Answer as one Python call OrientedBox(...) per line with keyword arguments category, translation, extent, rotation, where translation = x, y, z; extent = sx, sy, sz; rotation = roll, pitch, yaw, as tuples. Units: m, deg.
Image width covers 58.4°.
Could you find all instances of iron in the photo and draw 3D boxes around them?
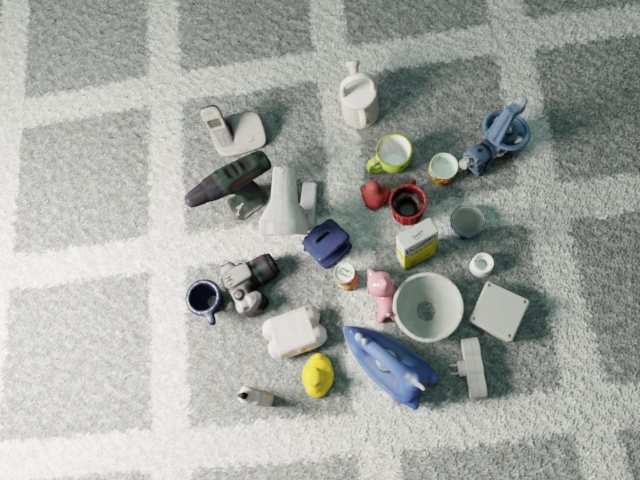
OrientedBox(category="iron", translation=(0.148, 0.275, 1.327), extent=(0.258, 0.141, 0.119), rotation=(36, 82, 16))

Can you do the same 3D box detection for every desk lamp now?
OrientedBox(category="desk lamp", translation=(-0.078, -0.083, 1.422), extent=(0.117, 0.214, 0.203), rotation=(1, 74, 8))

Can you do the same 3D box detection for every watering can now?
OrientedBox(category="watering can", translation=(0.098, -0.385, 1.496), extent=(0.101, 0.194, 0.172), rotation=(-32, 72, -2))

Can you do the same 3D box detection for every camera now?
OrientedBox(category="camera", translation=(-0.167, 0.101, 1.440), extent=(0.137, 0.101, 0.143), rotation=(-29, 72, -1))

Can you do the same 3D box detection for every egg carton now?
OrientedBox(category="egg carton", translation=(-0.062, 0.228, 1.406), extent=(0.150, 0.069, 0.107), rotation=(-21, 72, 1))

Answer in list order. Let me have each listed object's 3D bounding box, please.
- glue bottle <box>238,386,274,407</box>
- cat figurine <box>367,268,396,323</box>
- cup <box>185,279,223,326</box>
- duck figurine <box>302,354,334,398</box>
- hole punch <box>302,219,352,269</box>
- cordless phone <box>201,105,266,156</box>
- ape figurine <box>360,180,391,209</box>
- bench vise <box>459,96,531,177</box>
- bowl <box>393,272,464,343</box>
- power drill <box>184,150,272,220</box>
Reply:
OrientedBox(category="glue bottle", translation=(-0.160, 0.363, 1.326), extent=(0.078, 0.173, 0.037), rotation=(12, 76, 11))
OrientedBox(category="cat figurine", translation=(0.152, 0.131, 1.380), extent=(0.067, 0.118, 0.128), rotation=(-13, 73, 4))
OrientedBox(category="cup", translation=(-0.275, 0.163, 1.439), extent=(0.091, 0.095, 0.117), rotation=(-24, 72, 1))
OrientedBox(category="duck figurine", translation=(-0.009, 0.322, 1.364), extent=(0.077, 0.086, 0.104), rotation=(6, 75, 10))
OrientedBox(category="hole punch", translation=(0.013, 0.005, 1.449), extent=(0.109, 0.091, 0.101), rotation=(-41, 73, -5))
OrientedBox(category="cordless phone", translation=(-0.230, -0.306, 1.521), extent=(0.147, 0.185, 0.094), rotation=(-17, 72, 3))
OrientedBox(category="ape figurine", translation=(0.139, -0.124, 1.469), extent=(0.077, 0.092, 0.076), rotation=(24, 78, 14))
OrientedBox(category="bench vise", translation=(0.439, -0.248, 1.398), extent=(0.121, 0.220, 0.207), rotation=(32, 81, 15))
OrientedBox(category="bowl", translation=(0.259, 0.165, 1.379), extent=(0.167, 0.075, 0.167), rotation=(-2, 74, 7))
OrientedBox(category="power drill", translation=(-0.217, -0.127, 1.456), extent=(0.229, 0.208, 0.075), rotation=(-37, 73, -4))
